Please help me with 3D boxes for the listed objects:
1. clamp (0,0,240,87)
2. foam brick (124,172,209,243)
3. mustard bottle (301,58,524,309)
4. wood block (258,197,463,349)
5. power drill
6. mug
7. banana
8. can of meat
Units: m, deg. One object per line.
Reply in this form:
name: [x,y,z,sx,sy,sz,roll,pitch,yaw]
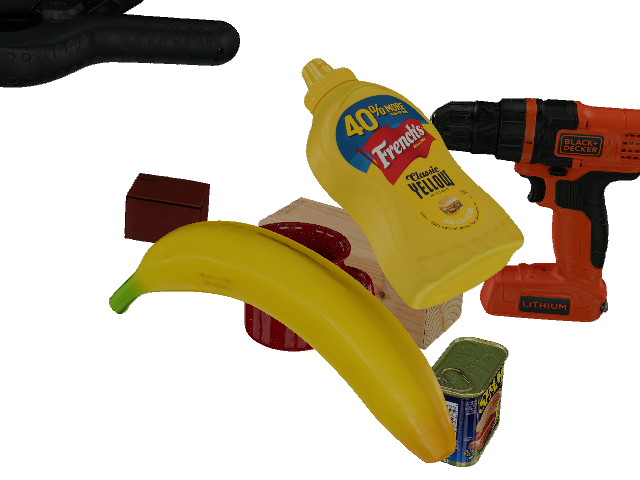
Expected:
clamp: [-0.144,-0.122,0.602,0.171,0.039,0.120,-10,31,-26]
foam brick: [-0.156,-0.031,1.091,0.078,0.051,0.053,9,31,3]
mustard bottle: [0.046,-0.049,0.722,0.096,0.192,0.058,-23,-23,-32]
wood block: [0.041,0.032,1.138,0.206,0.091,0.090,17,30,28]
power drill: [0.177,-0.027,0.882,0.184,0.188,0.057,5,29,7]
mug: [-0.011,0.041,0.890,0.117,0.081,0.093,10,25,15]
banana: [-0.015,0.035,0.512,0.198,0.070,0.037,23,21,27]
can of meat: [0.139,0.154,1.019,0.058,0.084,0.101,12,27,24]
